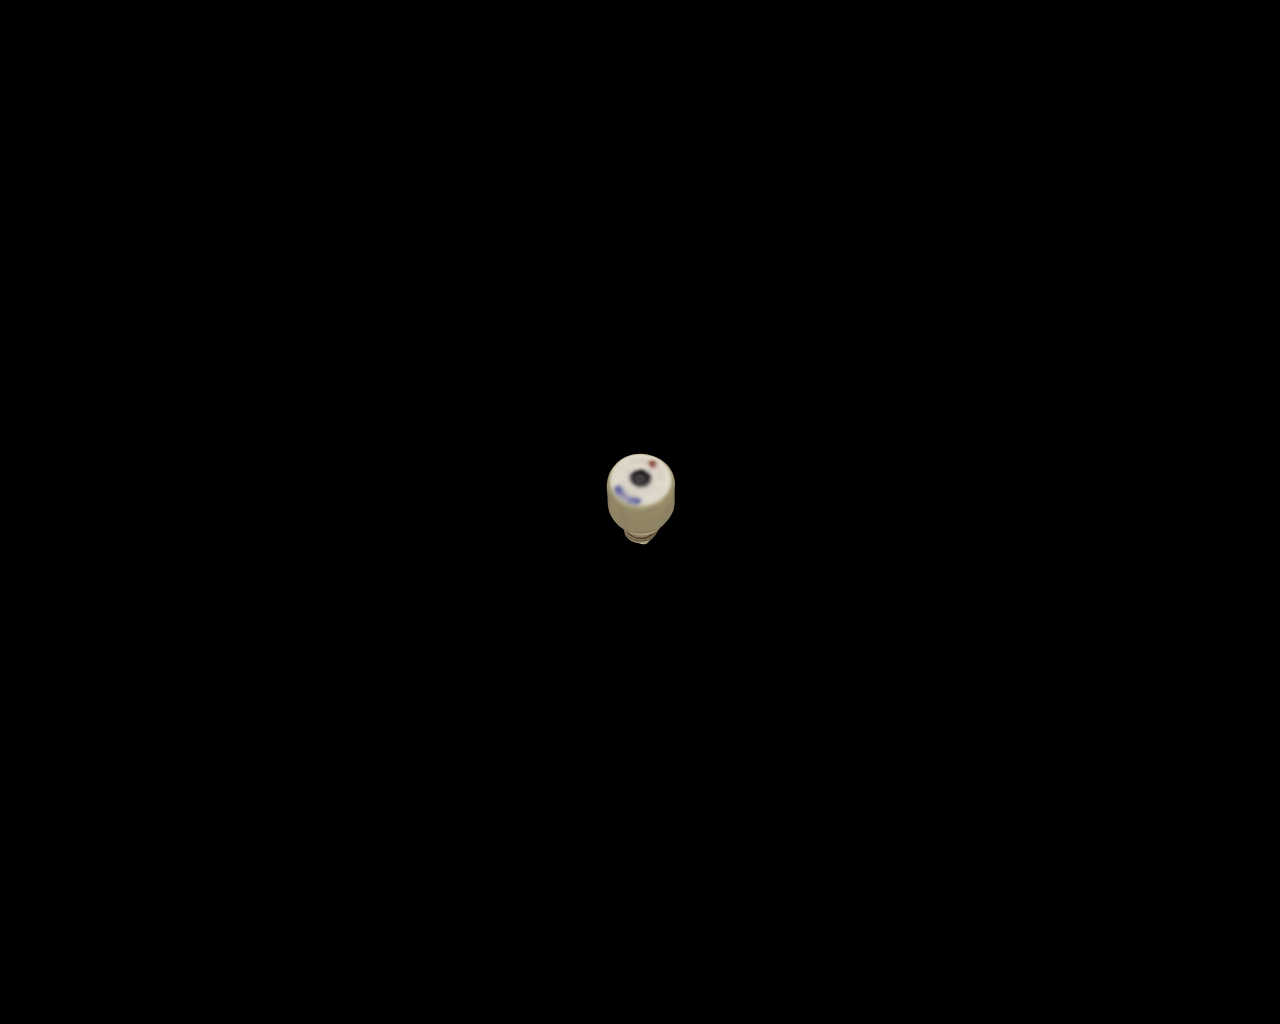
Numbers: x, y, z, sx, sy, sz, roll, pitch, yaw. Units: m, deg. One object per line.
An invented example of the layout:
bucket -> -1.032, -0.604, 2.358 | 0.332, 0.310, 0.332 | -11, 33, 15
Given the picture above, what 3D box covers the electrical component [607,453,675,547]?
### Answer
electrical component -> 0.001, -0.003, 0.650 | 0.040, 0.040, 0.078 | 0, -31, 0
